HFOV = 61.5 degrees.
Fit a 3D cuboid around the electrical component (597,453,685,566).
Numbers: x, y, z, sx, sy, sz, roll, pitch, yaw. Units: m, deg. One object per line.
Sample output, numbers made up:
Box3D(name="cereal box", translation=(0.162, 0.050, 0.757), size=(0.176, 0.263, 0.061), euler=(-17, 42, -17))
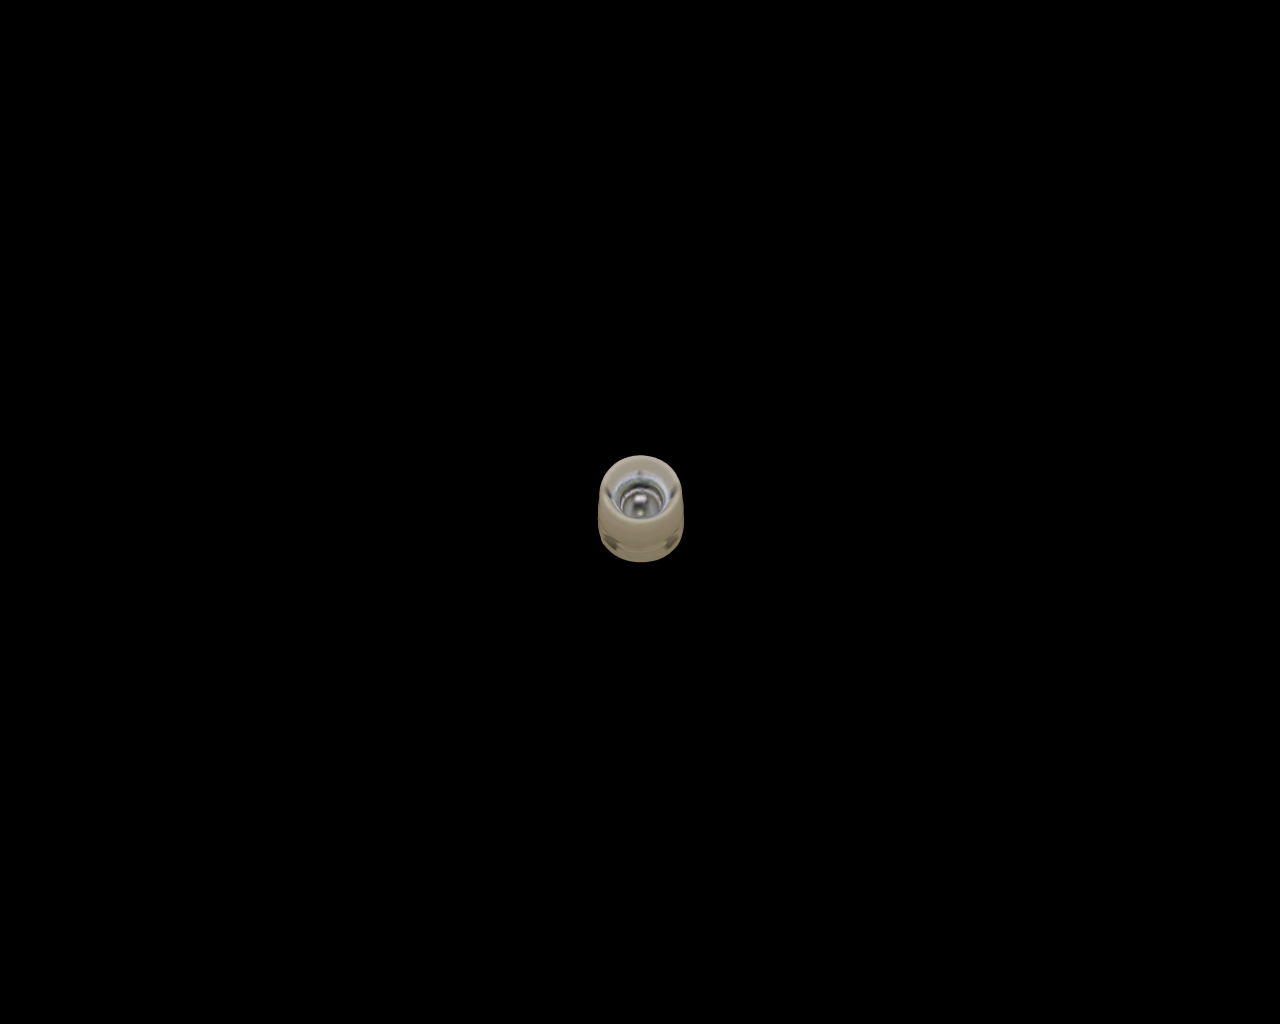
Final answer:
Box3D(name="electrical component", translation=(0.001, -0.003, 0.650), size=(0.055, 0.055, 0.047), euler=(0, -30, 0))
